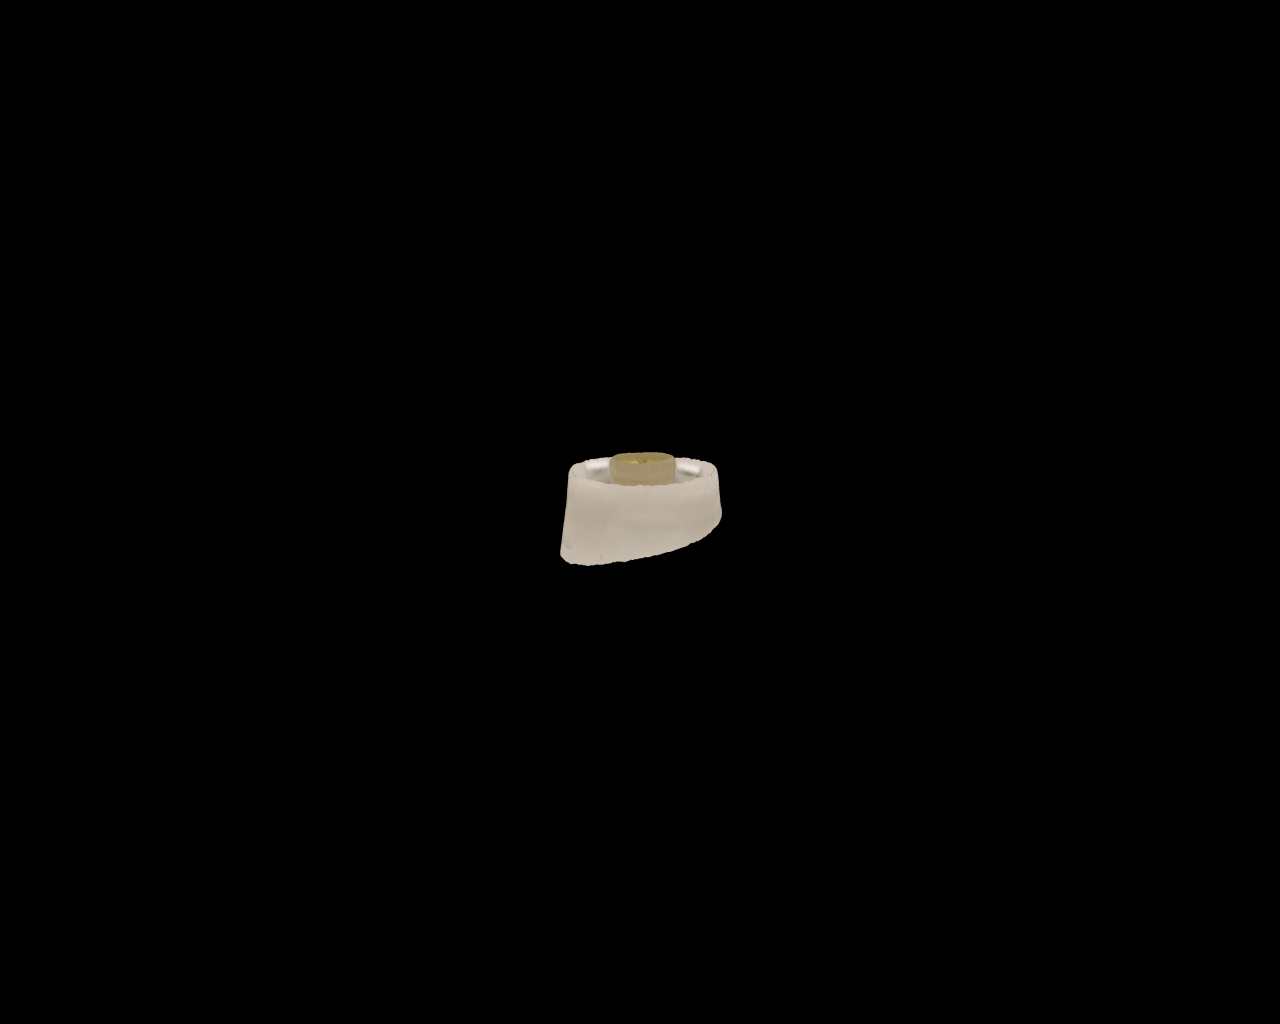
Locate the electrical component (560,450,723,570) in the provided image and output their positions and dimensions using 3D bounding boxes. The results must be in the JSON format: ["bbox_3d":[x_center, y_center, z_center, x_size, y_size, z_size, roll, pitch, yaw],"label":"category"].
[{"bbox_3d":[0.001,-0.003,0.650,0.099,0.064,0.099,0,14,0],"label":"electrical component"}]
